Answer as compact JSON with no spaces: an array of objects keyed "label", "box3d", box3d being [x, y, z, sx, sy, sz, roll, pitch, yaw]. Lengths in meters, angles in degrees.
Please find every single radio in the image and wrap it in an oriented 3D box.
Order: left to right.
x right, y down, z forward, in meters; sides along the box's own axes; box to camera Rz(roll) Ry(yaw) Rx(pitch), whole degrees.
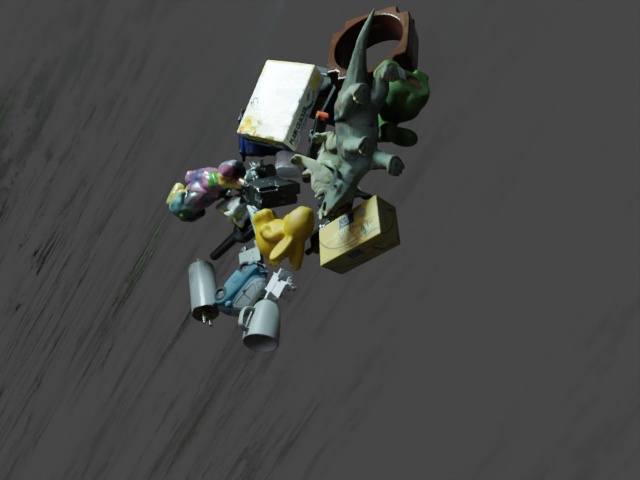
[{"label":"radio","box3d":[-0.001,-0.391,1.442,0.230,0.073,0.131,35,97,51]}]

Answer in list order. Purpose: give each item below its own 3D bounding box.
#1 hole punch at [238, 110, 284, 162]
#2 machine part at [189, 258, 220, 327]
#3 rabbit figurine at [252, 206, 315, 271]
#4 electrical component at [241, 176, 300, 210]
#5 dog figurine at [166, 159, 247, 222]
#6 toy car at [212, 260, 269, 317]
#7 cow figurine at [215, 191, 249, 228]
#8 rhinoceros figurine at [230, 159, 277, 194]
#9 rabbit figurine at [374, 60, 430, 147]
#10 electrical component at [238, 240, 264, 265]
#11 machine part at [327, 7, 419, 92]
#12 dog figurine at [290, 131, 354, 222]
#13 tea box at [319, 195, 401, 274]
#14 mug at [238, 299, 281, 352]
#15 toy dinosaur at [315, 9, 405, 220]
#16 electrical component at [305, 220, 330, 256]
[{"label":"hole punch","box3d":[-0.161,-0.285,1.484,0.092,0.116,0.142,8,100,38]},{"label":"machine part","box3d":[-0.329,0.142,1.517,0.079,0.079,0.243,-43,42,25]},{"label":"rabbit figurine","box3d":[-0.079,-0.015,1.258,0.173,0.122,0.162,-29,45,44]},{"label":"electrical component","box3d":[-0.121,-0.125,1.386,0.115,0.134,0.058,28,126,52]},{"label":"dog figurine","box3d":[-0.296,-0.141,1.472,0.219,0.108,0.191,-8,41,41]},{"label":"toy car","box3d":[-0.180,0.135,1.335,0.161,0.109,0.103,-49,60,1]},{"label":"cow figurine","box3d":[-0.240,-0.100,1.517,0.098,0.068,0.167,-51,30,-7]},{"label":"rhinoceros figurine","box3d":[-0.196,-0.173,1.560,0.190,0.073,0.112,-10,51,49]},{"label":"rabbit figurine","box3d":[0.164,-0.270,1.166,0.170,0.121,0.159,-54,41,44]},{"label":"electrical component","box3d":[-0.185,0.056,1.427,0.078,0.045,0.102,-25,47,3]},{"label":"machine part","box3d":[0.126,-0.434,1.260,0.201,0.087,0.201,-7,58,26]},{"label":"dog figurine","box3d":[0.047,-0.148,1.239,0.172,0.121,0.191,-45,59,14]},{"label":"tea box","box3d":[0.079,-0.007,1.119,0.170,0.068,0.098,-33,47,36]},{"label":"mug","box3d":[-0.140,0.189,1.243,0.081,0.109,0.107,-38,31,37]},{"label":"toy dinosaur","box3d":[0.075,-0.235,1.100,0.192,0.131,0.404,-2,83,61]},{"label":"electrical component","box3d":[-0.003,-0.004,1.255,0.094,0.021,0.063,-38,43,32]}]
